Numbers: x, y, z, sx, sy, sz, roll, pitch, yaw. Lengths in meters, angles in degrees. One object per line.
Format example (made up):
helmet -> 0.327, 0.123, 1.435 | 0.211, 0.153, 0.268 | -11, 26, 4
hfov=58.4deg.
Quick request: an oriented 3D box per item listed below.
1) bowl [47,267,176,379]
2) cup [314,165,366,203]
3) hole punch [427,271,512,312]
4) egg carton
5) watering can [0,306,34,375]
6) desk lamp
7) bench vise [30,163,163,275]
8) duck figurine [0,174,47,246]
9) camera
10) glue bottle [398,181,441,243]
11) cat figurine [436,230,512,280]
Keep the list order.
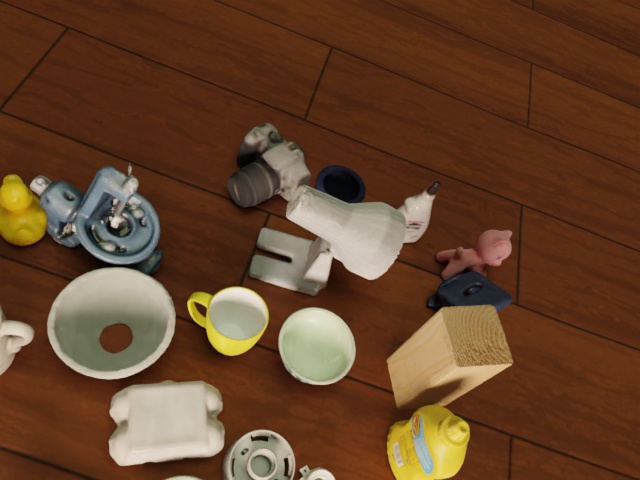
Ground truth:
bowl -> -0.294, 0.127, 0.819 | 0.168, 0.074, 0.167 | 8, 57, -13
cup -> 0.032, -0.063, 1.032 | 0.092, 0.095, 0.117 | -14, 65, -25
hole punch -> 0.262, 0.104, 1.007 | 0.109, 0.091, 0.101 | -23, 69, -28
egg carton -> -0.206, 0.247, 0.778 | 0.150, 0.069, 0.107 | 0, 60, -18
watering can -> -0.454, 0.106, 0.707 | 0.173, 0.194, 0.101 | -13, 64, -24
desk lamp -> 0.008, 0.003, 0.911 | 0.203, 0.213, 0.118 | 16, 56, -8
bench vise -> -0.326, -0.040, 0.823 | 0.207, 0.219, 0.121 | 13, 56, -10
duck figurine -> -0.457, -0.050, 0.868 | 0.078, 0.086, 0.104 | -12, 64, -24
camera -> -0.104, -0.130, 1.025 | 0.137, 0.100, 0.143 | -33, 74, -31
glue bottle -> 0.172, -0.052, 1.023 | 0.078, 0.173, 0.037 | -3, 60, -19
cat figurine -> 0.294, 0.021, 1.053 | 0.128, 0.117, 0.067 | -6, 61, -21
